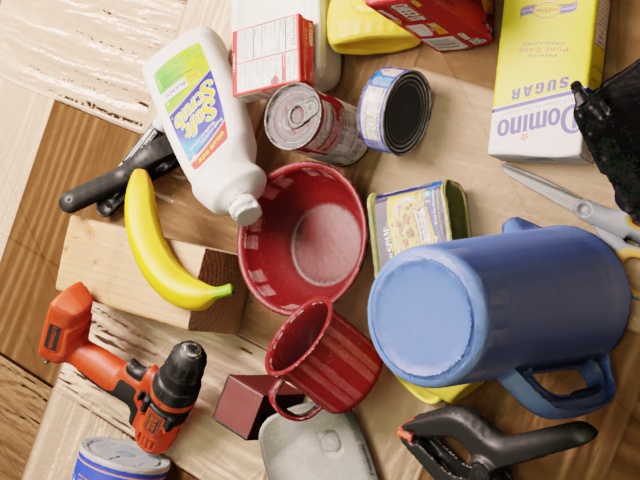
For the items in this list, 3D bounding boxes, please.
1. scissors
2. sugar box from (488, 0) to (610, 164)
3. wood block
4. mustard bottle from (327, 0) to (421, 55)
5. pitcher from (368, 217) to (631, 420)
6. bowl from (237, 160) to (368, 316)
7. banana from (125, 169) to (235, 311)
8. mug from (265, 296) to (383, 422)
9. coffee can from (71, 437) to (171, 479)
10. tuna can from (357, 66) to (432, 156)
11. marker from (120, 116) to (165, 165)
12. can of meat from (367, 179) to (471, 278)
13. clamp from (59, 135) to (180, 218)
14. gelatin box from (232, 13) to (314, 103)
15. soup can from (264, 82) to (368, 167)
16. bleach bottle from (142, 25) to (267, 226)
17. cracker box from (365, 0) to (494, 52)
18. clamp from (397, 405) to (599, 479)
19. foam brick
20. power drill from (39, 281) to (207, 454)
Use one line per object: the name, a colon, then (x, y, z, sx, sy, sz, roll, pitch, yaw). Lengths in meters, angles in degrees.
scissors: (0.243, -0.007, 0.967, 0.202, 0.016, 0.096, 15, 91, 34)
sugar box: (0.213, -0.161, 0.992, 0.093, 0.048, 0.176, 4, 84, 33)
wood block: (-0.188, 0.038, 1.199, 0.206, 0.090, 0.090, 12, 90, 34)
mustard bottle: (0.054, -0.291, 1.104, 0.096, 0.058, 0.191, -4, 79, 13)
pitcher: (0.154, 0.064, 0.878, 0.149, 0.242, 0.145, 19, 103, 37)
bowl: (-0.007, 0.001, 1.106, 0.162, 0.055, 0.162, -6, 80, 33)
banana: (-0.161, 0.010, 1.112, 0.069, 0.037, 0.198, -40, 62, -1)
mug: (0.000, 0.124, 1.032, 0.117, 0.081, 0.093, -53, 21, -8)
coffee can: (-0.233, 0.302, 1.182, 0.103, 0.102, 0.140, 17, 92, 34)
tuna can: (0.074, -0.128, 1.055, 0.034, 0.086, 0.086, 17, 92, 35)
marker: (-0.220, -0.102, 1.284, 0.121, 0.020, 0.020, -48, 61, 18)
can of meat: (0.099, -0.003, 1.038, 0.084, 0.057, 0.102, -13, 76, 30)
clamp: (-0.213, -0.075, 1.241, 0.171, 0.120, 0.039, -29, 89, 0)
gelatin box: (-0.048, -0.187, 1.102, 0.089, 0.030, 0.073, -8, 78, 32)
soup can: (0.000, -0.116, 1.091, 0.069, 0.102, 0.068, -5, 80, 33)
bleach bottle: (-0.111, -0.118, 1.148, 0.102, 0.068, 0.251, -33, 53, 7)
cracker box: (0.110, -0.304, 1.010, 0.072, 0.164, 0.214, -2, 82, 31)
clamp: (0.159, 0.197, 0.956, 0.210, 0.036, 0.165, 27, 125, 37)
foam brick: (-0.063, 0.173, 1.106, 0.051, 0.078, 0.053, 25, 98, 32)
power drill: (-0.213, 0.130, 1.157, 0.188, 0.057, 0.185, 38, 133, 11)
